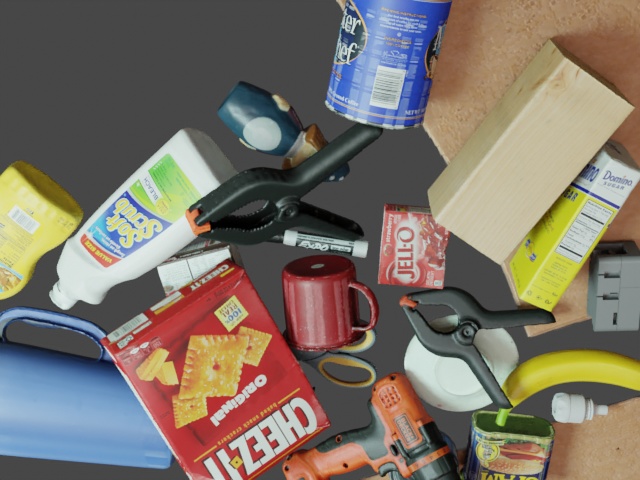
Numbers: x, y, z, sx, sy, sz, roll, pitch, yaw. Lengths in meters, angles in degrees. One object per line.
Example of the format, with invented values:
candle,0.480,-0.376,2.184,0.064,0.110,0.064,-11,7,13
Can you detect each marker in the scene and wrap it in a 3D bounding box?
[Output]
marker,-0.008,0.001,1.177,0.121,0.020,0.020,9,113,-2

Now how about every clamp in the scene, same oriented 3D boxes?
clamp,0.174,0.096,1.191,0.171,0.039,0.120,35,86,1
clamp,-0.033,-0.034,1.094,0.209,0.036,0.164,-19,140,-15

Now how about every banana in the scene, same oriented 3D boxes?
banana,0.290,0.158,1.218,0.198,0.037,0.069,-13,95,5

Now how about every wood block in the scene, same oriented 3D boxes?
wood block,0.209,-0.090,1.091,0.090,0.090,0.206,33,110,-12

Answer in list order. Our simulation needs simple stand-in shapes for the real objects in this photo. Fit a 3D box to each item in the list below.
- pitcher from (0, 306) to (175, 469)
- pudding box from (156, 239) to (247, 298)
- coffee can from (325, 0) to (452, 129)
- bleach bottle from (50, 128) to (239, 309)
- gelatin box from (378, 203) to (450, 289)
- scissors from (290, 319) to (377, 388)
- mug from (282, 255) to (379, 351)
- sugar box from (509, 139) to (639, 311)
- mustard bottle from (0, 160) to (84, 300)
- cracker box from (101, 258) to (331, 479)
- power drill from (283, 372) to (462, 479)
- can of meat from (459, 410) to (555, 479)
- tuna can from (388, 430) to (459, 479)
pitcher,-0.277,0.180,1.215,0.242,0.145,0.149,9,133,-6
pudding box,-0.125,0.058,1.197,0.090,0.039,0.113,-14,114,6
coffee can,0.068,-0.192,1.045,0.103,0.103,0.140,11,113,-3
bleach bottle,-0.196,-0.005,1.148,0.251,0.068,0.102,-41,74,19
gelatin box,0.103,0.008,1.169,0.073,0.030,0.089,5,113,1
scissors,-0.023,0.114,1.229,0.201,0.016,0.096,21,111,-7
mug,0.011,0.067,1.162,0.117,0.093,0.081,8,112,34
sugar box,0.264,-0.020,1.118,0.048,0.093,0.176,23,112,-8
mustard bottle,-0.353,0.009,1.173,0.096,0.058,0.192,40,109,-13
cracker box,-0.108,0.154,1.146,0.164,0.072,0.213,-33,110,-14
power drill,0.064,0.272,1.235,0.188,0.057,0.184,-32,73,15
can of meat,0.222,0.252,1.258,0.102,0.057,0.084,6,111,-1
tuna can,0.124,0.269,1.280,0.086,0.033,0.086,1,113,2
